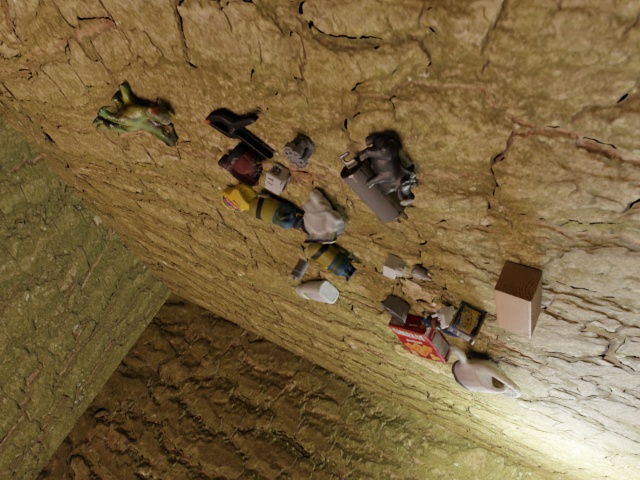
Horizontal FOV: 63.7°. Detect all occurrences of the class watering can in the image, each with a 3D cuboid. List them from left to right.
[{"bbox_3d":[0.551,0.463,1.839,0.346,0.106,0.222,35,158,-10],"label":"watering can"}]

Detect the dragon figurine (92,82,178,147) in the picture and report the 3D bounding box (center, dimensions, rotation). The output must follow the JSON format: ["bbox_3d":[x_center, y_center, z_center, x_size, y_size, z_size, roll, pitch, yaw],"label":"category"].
[{"bbox_3d":[-0.576,-0.360,1.642,0.241,0.124,0.407,33,159,-22],"label":"dragon figurine"}]

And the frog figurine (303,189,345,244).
[{"bbox_3d":[0.005,-0.076,1.504,0.138,0.123,0.158,9,112,56],"label":"frog figurine"}]
